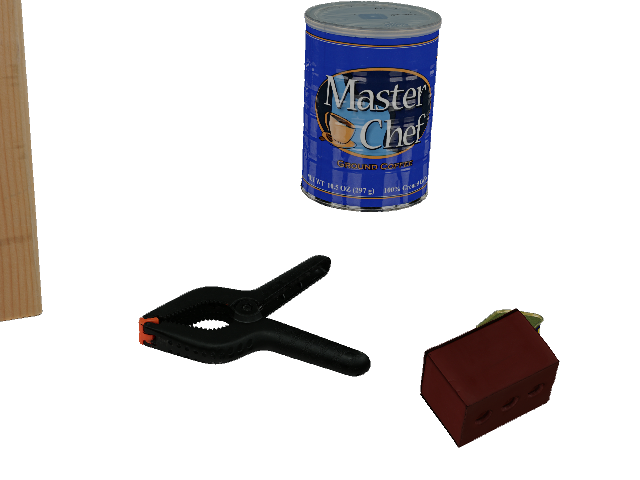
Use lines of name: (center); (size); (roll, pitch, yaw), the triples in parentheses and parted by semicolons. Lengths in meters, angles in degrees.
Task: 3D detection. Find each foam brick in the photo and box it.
foam brick: (0.114, 0.093, 0.725); (0.078, 0.053, 0.051); (-23, 51, -19)

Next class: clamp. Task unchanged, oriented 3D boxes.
clamp: (-0.062, 0.081, 1.000); (0.209, 0.036, 0.165); (-9, 38, -19)

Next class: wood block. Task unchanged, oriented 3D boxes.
wood block: (-0.218, -0.060, 0.609); (0.090, 0.206, 0.090); (-8, 26, -24)

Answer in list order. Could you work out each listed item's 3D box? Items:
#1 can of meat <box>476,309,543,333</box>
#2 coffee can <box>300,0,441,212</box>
can of meat: (0.209, 0.131, 1.192); (0.058, 0.084, 0.101); (8, 13, 25)
coffee can: (0.037, -0.105, 0.825); (0.103, 0.140, 0.103); (2, 23, -1)
